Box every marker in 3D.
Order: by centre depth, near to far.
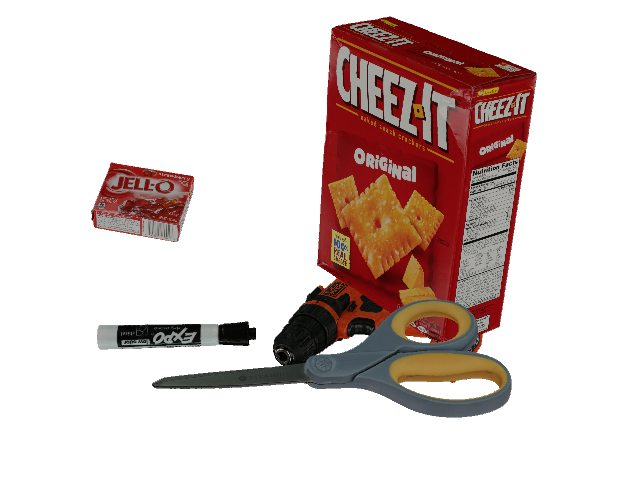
[{"bbox_3d":[-0.110,0.073,0.822,0.121,0.020,0.020,-1,0,0],"label":"marker"}]

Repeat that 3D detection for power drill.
[{"bbox_3d":[0.063,0.093,1.112,0.188,0.057,0.184,11,28,24],"label":"power drill"}]

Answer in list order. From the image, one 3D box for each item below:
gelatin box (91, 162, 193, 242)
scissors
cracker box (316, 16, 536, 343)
[{"bbox_3d":[-0.179,-0.040,1.082,0.089,0.073,0.030,10,-45,0],"label":"gelatin box"},{"bbox_3d":[0.011,0.064,0.626,0.202,0.016,0.096,6,39,4],"label":"scissors"},{"bbox_3d":[0.073,-0.048,0.835,0.071,0.214,0.164,-17,34,-33],"label":"cracker box"}]
